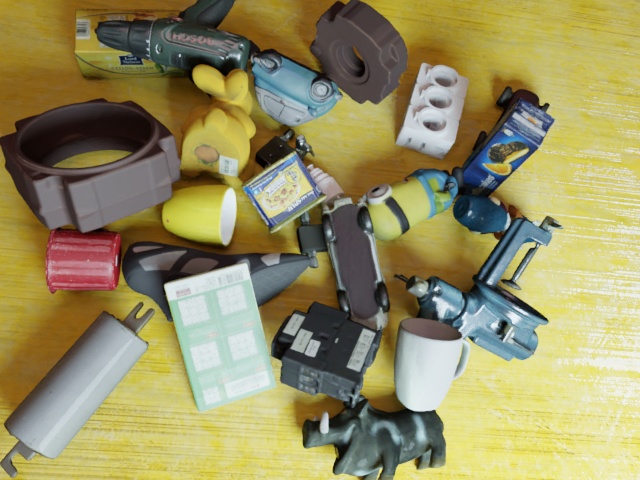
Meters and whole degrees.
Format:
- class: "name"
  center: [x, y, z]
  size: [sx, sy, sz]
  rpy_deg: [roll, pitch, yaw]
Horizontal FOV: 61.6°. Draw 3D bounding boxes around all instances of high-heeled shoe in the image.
- class: "high-heeled shoe"
  center: [-0.149, 0.032, 0.772]
  size: [0.249, 0.086, 0.145]
  rpy_deg: [-18, 53, -26]

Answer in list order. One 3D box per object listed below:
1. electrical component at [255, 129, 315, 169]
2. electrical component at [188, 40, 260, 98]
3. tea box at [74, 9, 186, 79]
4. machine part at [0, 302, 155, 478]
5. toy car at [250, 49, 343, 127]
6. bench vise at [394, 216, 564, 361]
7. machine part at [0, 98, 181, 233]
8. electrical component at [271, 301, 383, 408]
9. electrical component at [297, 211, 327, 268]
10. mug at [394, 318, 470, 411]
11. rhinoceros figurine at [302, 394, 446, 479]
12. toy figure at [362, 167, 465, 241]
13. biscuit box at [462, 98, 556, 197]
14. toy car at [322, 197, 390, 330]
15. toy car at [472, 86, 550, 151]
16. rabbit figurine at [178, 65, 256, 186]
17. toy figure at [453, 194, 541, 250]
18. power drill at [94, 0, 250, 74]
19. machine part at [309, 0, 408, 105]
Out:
- class: "electrical component"
  center: [-0.058, -0.134, 0.869]
  size: [0.102, 0.045, 0.078]
  rpy_deg: [-40, 79, -23]
- class: "electrical component"
  center: [-0.159, -0.296, 0.924]
  size: [0.075, 0.047, 0.119]
  rpy_deg: [44, 66, 10]
- class: "tea box"
  center: [-0.315, -0.328, 0.901]
  size: [0.170, 0.068, 0.098]
  rpy_deg: [-3, 67, -12]
- class: "machine part"
  center: [-0.298, 0.176, 0.667]
  size: [0.079, 0.079, 0.243]
  rpy_deg: [35, 70, 7]
- class: "toy car"
  center: [-0.049, -0.241, 0.882]
  size: [0.161, 0.102, 0.109]
  rpy_deg: [20, 19, -18]
- class: "bench vise"
  center: [0.244, 0.061, 0.765]
  size: [0.224, 0.129, 0.240]
  rpy_deg: [30, 100, -3]
- class: "machine part"
  center: [-0.316, -0.114, 0.749]
  size: [0.201, 0.087, 0.202]
  rpy_deg: [-27, 52, -31]
- class: "electrical component"
  center: [0.005, 0.146, 0.717]
  size: [0.134, 0.058, 0.115]
  rpy_deg: [18, 39, 15]
- class: "electrical component"
  center: [-0.002, -0.003, 0.830]
  size: [0.063, 0.021, 0.094]
  rpy_deg: [-5, 69, -13]
- class: "mug"
  center: [0.145, 0.164, 0.706]
  size: [0.109, 0.081, 0.107]
  rpy_deg: [4, 103, -32]
- class: "rhinoceros figurine"
  center: [0.072, 0.256, 0.698]
  size: [0.190, 0.073, 0.112]
  rpy_deg: [-2, 68, -11]
- class: "toy figure"
  center: [0.148, -0.061, 0.851]
  size: [0.180, 0.082, 0.089]
  rpy_deg: [-18, 68, -19]
- class: "biscuit box"
  center: [0.276, -0.129, 0.834]
  size: [0.063, 0.202, 0.059]
  rpy_deg: [33, 68, 4]
- class: "toy car"
  center: [0.052, 0.034, 0.786]
  size: [0.074, 0.056, 0.201]
  rpy_deg: [-12, 79, 3]
- class: "toy car"
  center: [0.340, -0.198, 0.960]
  size: [0.089, 0.053, 0.202]
  rpy_deg: [28, 60, 9]
- class: "rabbit figurine"
  center: [-0.155, -0.194, 0.837]
  size: [0.122, 0.162, 0.173]
  rpy_deg: [8, 46, 7]
- class: "toy figure"
  center: [0.288, -0.033, 0.865]
  size: [0.154, 0.064, 0.058]
  rpy_deg: [17, 57, -22]
- class: "power drill"
  center: [-0.212, -0.363, 0.855]
  size: [0.232, 0.086, 0.207]
  rpy_deg: [16, 60, -2]
- class: "machine part"
  center: [0.063, -0.310, 0.904]
  size: [0.179, 0.179, 0.056]
  rpy_deg: [40, 68, 9]
